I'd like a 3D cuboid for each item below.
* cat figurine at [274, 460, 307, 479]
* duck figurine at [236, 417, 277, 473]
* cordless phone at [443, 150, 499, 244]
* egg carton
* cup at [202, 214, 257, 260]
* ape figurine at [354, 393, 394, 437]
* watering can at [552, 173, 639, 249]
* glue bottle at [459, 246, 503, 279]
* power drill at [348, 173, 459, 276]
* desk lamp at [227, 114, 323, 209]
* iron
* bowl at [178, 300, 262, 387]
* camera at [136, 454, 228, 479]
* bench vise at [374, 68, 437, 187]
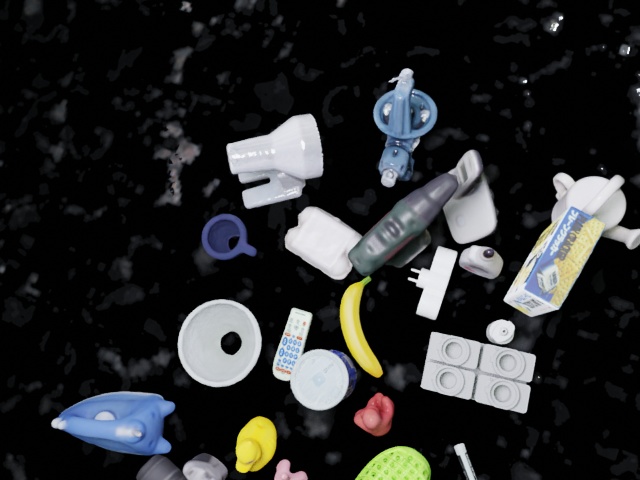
[{"bbox_3d":[-0.083,0.477,1.038,0.067,0.118,0.128,25,84,13],"label":"cat figurine"},{"bbox_3d":[-0.127,0.389,1.078,0.077,0.086,0.105,20,83,13],"label":"duck figurine"},{"bbox_3d":[0.277,-0.079,1.050,0.094,0.185,0.147,-17,77,6],"label":"cordless phone"},{"bbox_3d":[0.010,0.004,1.137,0.150,0.069,0.107,31,86,14],"label":"egg carton"},{"bbox_3d":[-0.168,0.006,1.153,0.117,0.095,0.092,26,85,13],"label":"cup"},{"bbox_3d":[0.099,0.324,1.050,0.077,0.092,0.076,-12,78,7],"label":"ape figurine"},{"bbox_3d":[0.487,-0.056,1.006,0.172,0.194,0.101,24,84,13],"label":"watering can"},{"bbox_3d":[0.295,0.034,1.031,0.078,0.173,0.037,19,83,13],"label":"glue bottle"},{"bbox_3d":[0.154,-0.018,1.046,0.229,0.208,0.075,-41,75,0],"label":"power drill"},{"bbox_3d":[-0.083,-0.148,1.107,0.203,0.214,0.118,-15,77,7],"label":"desk lamp"},{"bbox_3d":[-0.420,0.357,1.104,0.258,0.141,0.119,1,79,10],"label":"iron"},{"bbox_3d":[-0.188,0.203,1.129,0.167,0.075,0.167,-2,79,9],"label":"bowl"},{"bbox_3d":[-0.272,0.461,1.081,0.136,0.101,0.143,37,87,14],"label":"camera"},{"bbox_3d":[0.163,-0.211,1.076,0.121,0.220,0.207,-5,79,9],"label":"bench vise"}]
